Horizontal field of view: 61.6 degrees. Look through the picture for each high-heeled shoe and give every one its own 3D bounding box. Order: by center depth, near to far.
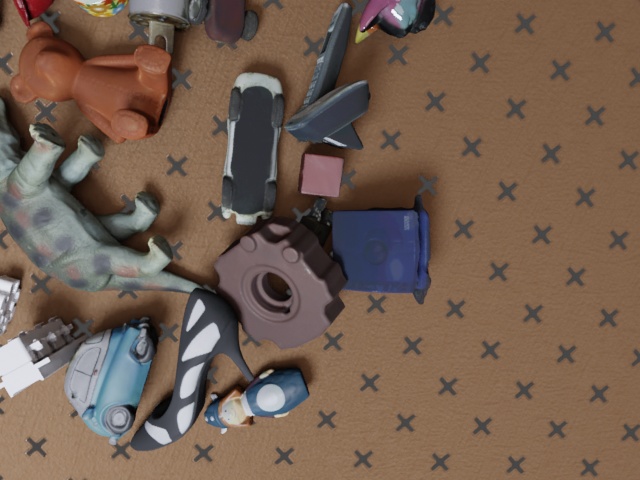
[{"bbox_3d":[-0.199,0.178,0.721,0.249,0.086,0.145,-36,93,12],"label":"high-heeled shoe"}]

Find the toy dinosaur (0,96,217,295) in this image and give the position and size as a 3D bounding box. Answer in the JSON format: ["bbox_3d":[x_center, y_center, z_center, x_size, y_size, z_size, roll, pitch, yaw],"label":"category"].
[{"bbox_3d":[-0.321,-0.014,0.691,0.192,0.131,0.404,-34,104,16],"label":"toy dinosaur"}]

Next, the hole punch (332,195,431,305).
[{"bbox_3d":[0.078,0.012,0.701,0.092,0.116,0.142,-2,94,-45],"label":"hole punch"}]

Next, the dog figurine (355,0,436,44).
[{"bbox_3d":[0.081,-0.368,0.685,0.191,0.108,0.219,27,96,-7],"label":"dog figurine"}]

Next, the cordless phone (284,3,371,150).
[{"bbox_3d":[0.022,-0.209,0.672,0.089,0.147,0.184,13,97,-13],"label":"cordless phone"}]

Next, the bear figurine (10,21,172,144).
[{"bbox_3d":[-0.288,-0.201,0.665,0.196,0.132,0.120,22,88,-12],"label":"bear figurine"}]

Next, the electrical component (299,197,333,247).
[{"bbox_3d":[-0.002,-0.001,0.735,0.045,0.078,0.102,27,88,18],"label":"electrical component"}]

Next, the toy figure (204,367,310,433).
[{"bbox_3d":[-0.093,0.225,0.755,0.154,0.057,0.064,-21,58,0],"label":"toy figure"}]

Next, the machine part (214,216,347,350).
[{"bbox_3d":[-0.055,0.060,0.701,0.180,0.056,0.179,11,120,20],"label":"machine part"}]

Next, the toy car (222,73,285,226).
[{"bbox_3d":[-0.090,-0.120,0.721,0.073,0.056,0.201,5,97,-10],"label":"toy car"}]

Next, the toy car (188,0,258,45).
[{"bbox_3d":[-0.121,-0.354,0.687,0.089,0.053,0.202,-1,96,-37],"label":"toy car"}]

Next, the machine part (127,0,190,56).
[{"bbox_3d":[-0.200,-0.359,0.679,0.079,0.079,0.243,3,96,-4],"label":"machine part"}]

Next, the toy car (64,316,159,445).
[{"bbox_3d":[-0.278,0.176,0.706,0.103,0.109,0.161,16,91,-15],"label":"toy car"}]
